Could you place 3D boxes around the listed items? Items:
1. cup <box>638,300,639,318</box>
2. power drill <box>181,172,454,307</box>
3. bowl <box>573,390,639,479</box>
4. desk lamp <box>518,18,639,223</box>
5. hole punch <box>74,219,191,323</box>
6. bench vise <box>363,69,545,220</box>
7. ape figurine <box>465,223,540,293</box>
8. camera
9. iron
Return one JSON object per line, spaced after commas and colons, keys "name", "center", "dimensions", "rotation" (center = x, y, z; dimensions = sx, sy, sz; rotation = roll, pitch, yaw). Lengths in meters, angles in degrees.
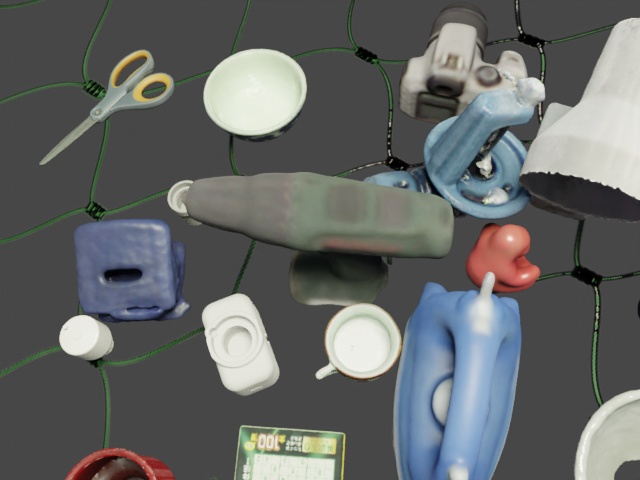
{"name": "cup", "center": [0.371, 0.065, 0.564], "dimensions": [0.117, 0.095, 0.092], "rotation": [21, 72, 11]}
{"name": "power drill", "center": [0.005, 0.002, 0.550], "dimensions": [0.229, 0.208, 0.075], "rotation": [0, 69, 4]}
{"name": "bowl", "center": [0.305, 0.223, 0.519], "dimensions": [0.167, 0.075, 0.167], "rotation": [-1, 69, 3]}
{"name": "desk lamp", "center": [0.270, -0.097, 0.569], "dimensions": [0.117, 0.214, 0.203], "rotation": [20, 72, 11]}
{"name": "hole punch", "center": [-0.201, 0.035, 0.614], "dimensions": [0.108, 0.091, 0.101], "rotation": [-4, 69, 2]}
{"name": "bench vise", "center": [0.130, -0.063, 0.561], "dimensions": [0.207, 0.220, 0.121], "rotation": [-32, 70, -8]}
{"name": "ape figurine", "center": [0.192, 0.013, 0.596], "dimensions": [0.076, 0.092, 0.078], "rotation": [-16, 69, -2]}
{"name": "camera", "center": [0.175, -0.215, 0.680], "dimensions": [0.143, 0.101, 0.137], "rotation": [13, 71, 9]}
{"name": "iron", "center": [0.127, 0.157, 0.519], "dimensions": [0.118, 0.141, 0.258], "rotation": [10, 70, 8]}
